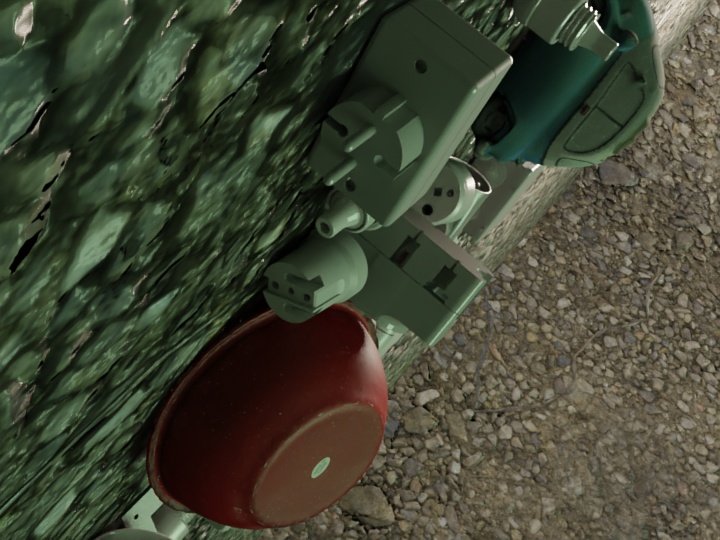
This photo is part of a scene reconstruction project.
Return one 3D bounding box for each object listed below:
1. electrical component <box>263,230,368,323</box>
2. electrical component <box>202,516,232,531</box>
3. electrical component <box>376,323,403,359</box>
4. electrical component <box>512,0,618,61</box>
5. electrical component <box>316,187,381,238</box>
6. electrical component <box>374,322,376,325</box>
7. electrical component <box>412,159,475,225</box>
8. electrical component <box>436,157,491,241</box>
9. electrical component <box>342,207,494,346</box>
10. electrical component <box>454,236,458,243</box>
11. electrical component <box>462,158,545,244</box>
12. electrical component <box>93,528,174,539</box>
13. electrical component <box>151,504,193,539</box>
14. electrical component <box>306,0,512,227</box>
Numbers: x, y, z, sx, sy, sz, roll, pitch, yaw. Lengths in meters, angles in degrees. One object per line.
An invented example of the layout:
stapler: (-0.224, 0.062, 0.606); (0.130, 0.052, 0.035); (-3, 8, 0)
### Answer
electrical component: (-0.024, 0.004, 0.570); (0.046, 0.040, 0.040); (-33, 162, -49)
electrical component: (-0.079, 0.114, 0.704); (0.096, 0.062, 0.061); (-50, 172, 1)
electrical component: (0.012, 0.034, 0.871); (0.059, 0.054, 0.095); (-52, 172, 15)
electrical component: (0.117, -0.140, 0.601); (0.035, 0.061, 0.035); (-49, 172, -9)
electrical component: (0.000, -0.035, 0.541); (0.061, 0.035, 0.035); (-40, 168, -42)
electrical component: (-0.017, 0.040, 0.768); (0.045, 0.045, 0.055); (-53, 172, 24)
electrical component: (0.050, -0.052, 0.709); (0.045, 0.045, 0.055); (-52, 172, 12)
electrical component: (0.052, -0.038, 0.792); (0.077, 0.043, 0.079); (-54, 171, 25)
electrical component: (0.023, -0.002, 0.618); (0.055, 0.089, 0.050); (-52, 172, 13)
electrical component: (0.051, -0.021, 0.893); (0.046, 0.040, 0.040); (-41, 170, -19)
electrical component: (0.124, -0.081, 0.980); (0.099, 0.048, 0.100); (-54, 171, 28)
electrical component: (-0.146, 0.216, 0.690); (0.064, 0.099, 0.099); (-62, 168, 29)
electrical component: (-0.138, 0.180, 0.785); (0.061, 0.035, 0.035); (-49, 173, -28)
electrical component: (0.010, -0.057, 0.436); (0.076, 0.047, 0.083); (-42, 169, -47)
